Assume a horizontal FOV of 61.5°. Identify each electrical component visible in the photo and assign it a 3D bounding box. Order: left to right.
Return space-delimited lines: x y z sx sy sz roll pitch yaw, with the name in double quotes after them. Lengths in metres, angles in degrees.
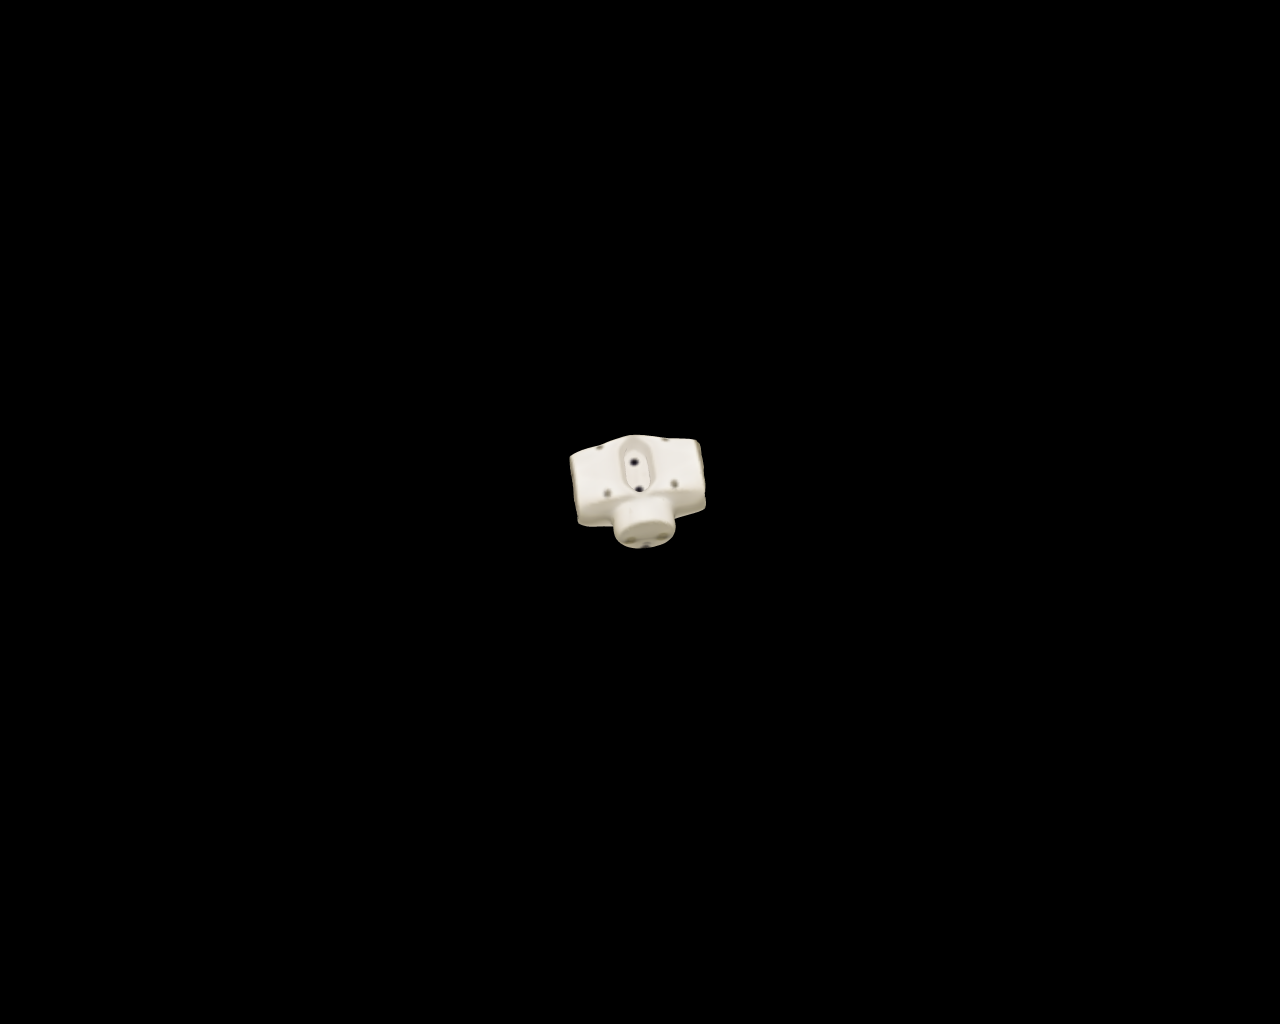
0.001 -0.003 0.650 0.077 0.079 0.043 -6 -27 -3 "electrical component"
